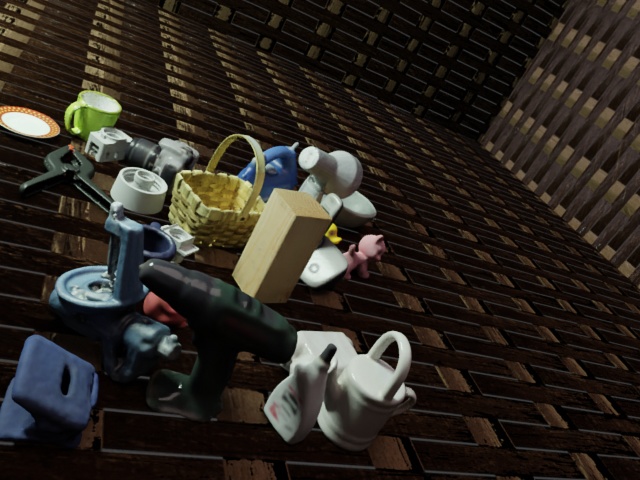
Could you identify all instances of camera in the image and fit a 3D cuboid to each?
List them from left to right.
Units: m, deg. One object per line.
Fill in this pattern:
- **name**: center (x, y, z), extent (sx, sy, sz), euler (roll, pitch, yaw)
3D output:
- **camera**: center (-0.358, -0.190, 1.298), extent (0.137, 0.100, 0.143), euler (26, 25, -6)

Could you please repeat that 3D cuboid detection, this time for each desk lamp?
- **desk lamp**: center (-0.015, -0.129, 1.409), extent (0.204, 0.213, 0.117), euler (-3, 40, -49)

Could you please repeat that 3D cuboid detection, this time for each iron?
- **iron**: center (-0.137, -0.178, 1.458), extent (0.118, 0.141, 0.259), euler (35, 26, 13)

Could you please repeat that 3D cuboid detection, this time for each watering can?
- **watering can**: center (0.074, 0.223, 0.876), extent (0.173, 0.194, 0.100), euler (7, 33, -39)

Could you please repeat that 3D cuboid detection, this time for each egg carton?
- **egg carton**: center (0.006, 0.210, 0.975), extent (0.151, 0.069, 0.107), euler (8, 32, -37)

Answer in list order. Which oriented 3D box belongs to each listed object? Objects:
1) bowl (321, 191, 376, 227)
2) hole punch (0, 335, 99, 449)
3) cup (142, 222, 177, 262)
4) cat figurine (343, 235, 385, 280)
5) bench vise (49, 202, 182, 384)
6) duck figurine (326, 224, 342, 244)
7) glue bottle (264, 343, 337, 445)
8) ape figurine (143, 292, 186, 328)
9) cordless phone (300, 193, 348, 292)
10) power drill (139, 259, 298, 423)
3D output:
- **bowl**: center (0.066, -0.085, 1.574), extent (0.168, 0.074, 0.167), euler (24, 26, -12)
- **hole punch**: center (-0.314, 0.177, 0.679), extent (0.101, 0.091, 0.108), euler (16, 28, -25)
- **cup**: center (-0.298, 0.028, 0.966), extent (0.092, 0.095, 0.117), euler (21, 27, -17)
- **cat figurine**: center (0.103, 0.029, 1.352), extent (0.128, 0.117, 0.067), euler (-2, 39, -47)
- **bench vise**: center (-0.259, 0.069, 0.785), extent (0.207, 0.219, 0.121), euler (28, 25, -2)
- **duck figurine**: center (0.003, -0.008, 1.355), extent (0.104, 0.086, 0.078), euler (34, 26, 9)
- **glue bottle**: center (-0.019, 0.212, 0.824), extent (0.078, 0.173, 0.037), euler (43, 29, 28)
- **ape figurine**: center (-0.237, 0.089, 0.920), extent (0.076, 0.092, 0.077), euler (18, 27, -22)
- **cordless phone**: center (0.011, 0.004, 1.224), extent (0.094, 0.185, 0.147), euler (-1, 39, -47)
- **power drill**: center (-0.157, 0.142, 0.770), extent (0.230, 0.208, 0.075), euler (20, 27, -19)
